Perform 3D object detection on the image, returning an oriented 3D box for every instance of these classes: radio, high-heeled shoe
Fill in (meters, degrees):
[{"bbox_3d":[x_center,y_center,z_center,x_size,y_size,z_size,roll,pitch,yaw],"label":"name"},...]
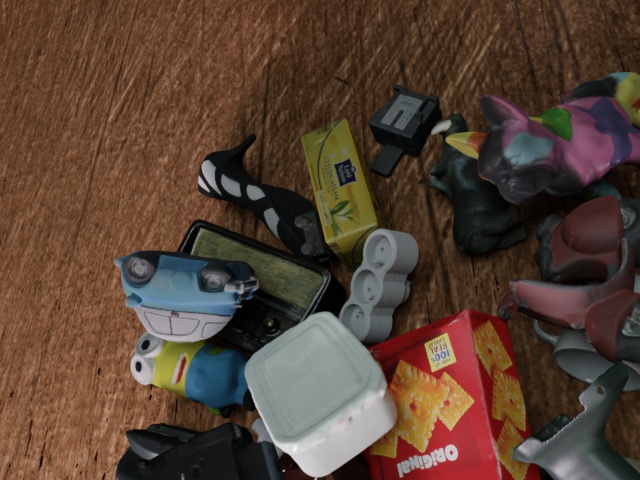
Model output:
[{"bbox_3d":[-0.095,0.071,0.692,0.230,0.073,0.131,19,73,29],"label":"radio"},{"bbox_3d":[-0.093,-0.033,0.759,0.145,0.086,0.249,-41,68,34],"label":"high-heeled shoe"}]

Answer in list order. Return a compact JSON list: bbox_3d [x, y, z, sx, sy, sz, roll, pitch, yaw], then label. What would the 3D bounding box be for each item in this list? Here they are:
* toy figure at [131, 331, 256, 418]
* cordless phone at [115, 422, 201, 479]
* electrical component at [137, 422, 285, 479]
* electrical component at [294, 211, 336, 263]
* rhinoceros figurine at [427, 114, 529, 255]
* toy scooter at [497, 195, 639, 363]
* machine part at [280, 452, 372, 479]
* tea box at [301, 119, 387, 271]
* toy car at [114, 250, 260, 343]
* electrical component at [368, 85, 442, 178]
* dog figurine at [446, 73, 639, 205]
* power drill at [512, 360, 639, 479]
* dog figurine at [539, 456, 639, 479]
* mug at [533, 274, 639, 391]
[{"bbox_3d":[-0.151,0.164,0.667,0.180,0.089,0.082,11,56,17],"label":"toy figure"},{"bbox_3d":[-0.171,0.313,0.611,0.147,0.088,0.184,5,78,23],"label":"cordless phone"},{"bbox_3d":[-0.100,0.245,0.519,0.134,0.058,0.115,-24,63,3],"label":"electrical component"},{"bbox_3d":[-0.001,-0.002,0.678,0.021,0.094,0.063,-19,76,21],"label":"electrical component"},{"bbox_3d":[0.190,-0.071,0.658,0.112,0.073,0.190,-17,61,26],"label":"rhinoceros figurine"},{"bbox_3d":[0.240,0.031,0.504,0.135,0.075,0.184,-5,44,29],"label":"toy scooter"},{"bbox_3d":[-0.004,0.285,0.513,0.179,0.056,0.179,-38,41,42],"label":"machine part"},{"bbox_3d":[0.035,-0.058,0.692,0.068,0.098,0.170,-21,61,12],"label":"tea box"},{"bbox_3d":[-0.156,0.067,0.628,0.162,0.109,0.102,9,92,13],"label":"toy car"},{"bbox_3d":[0.107,-0.149,0.740,0.075,0.047,0.119,31,78,32],"label":"electrical component"},{"bbox_3d":[0.249,-0.114,0.568,0.219,0.108,0.191,15,66,-13],"label":"dog figurine"},{"bbox_3d":[0.252,0.185,0.360,0.207,0.086,0.232,50,120,23],"label":"power drill"},{"bbox_3d":[0.280,0.259,0.447,0.191,0.121,0.172,-10,57,33],"label":"dog figurine"},{"bbox_3d":[0.280,0.082,0.541,0.110,0.080,0.107,16,61,33],"label":"mug"}]
